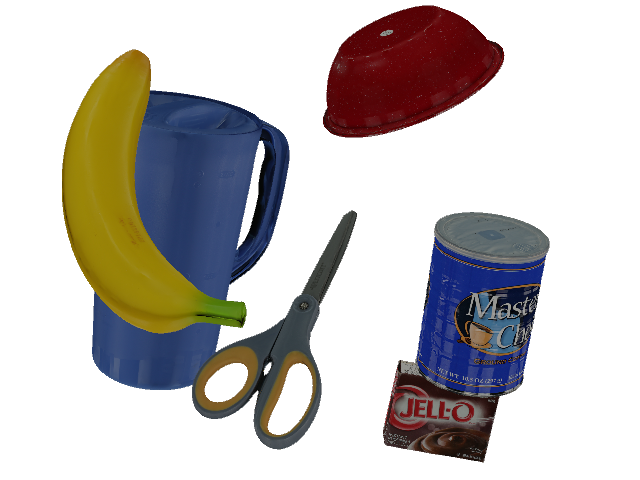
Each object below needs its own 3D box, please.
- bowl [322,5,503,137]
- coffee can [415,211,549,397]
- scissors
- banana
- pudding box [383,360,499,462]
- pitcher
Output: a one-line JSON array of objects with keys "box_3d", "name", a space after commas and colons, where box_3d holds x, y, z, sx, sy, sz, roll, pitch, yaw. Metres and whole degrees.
[{"box_3d": [0.066, -0.149, 0.884, 0.162, 0.055, 0.162, -21, 25, 10], "name": "bowl"}, {"box_3d": [0.147, 0.057, 0.979, 0.103, 0.140, 0.103, 5, 23, -2], "name": "coffee can"}, {"box_3d": [-0.031, 0.054, 0.743, 0.096, 0.201, 0.016, 0, -41, 10], "name": "scissors"}, {"box_3d": [-0.099, -0.022, 0.550, 0.069, 0.198, 0.037, -12, -35, -17], "name": "banana"}, {"box_3d": [0.131, 0.184, 1.154, 0.113, 0.090, 0.039, 9, 21, -1], "name": "pudding box"}, {"box_3d": [-0.122, -0.001, 0.919, 0.149, 0.243, 0.145, 12, 20, 7], "name": "pitcher"}]
